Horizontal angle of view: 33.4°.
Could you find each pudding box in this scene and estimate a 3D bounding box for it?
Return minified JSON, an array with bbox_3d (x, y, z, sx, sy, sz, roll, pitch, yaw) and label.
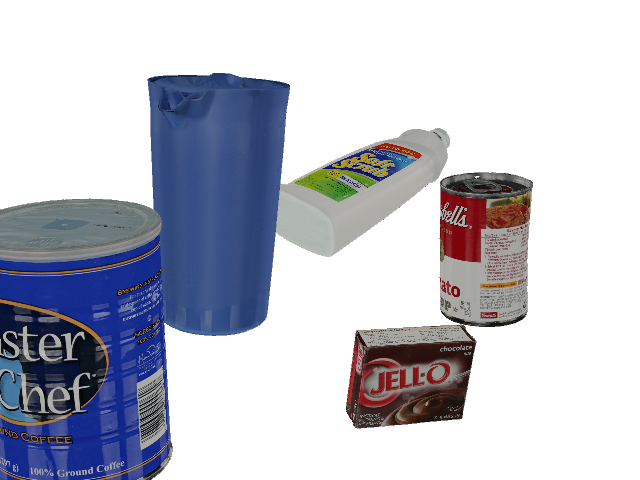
[{"bbox_3d":[0.085,0.128,1.012,0.113,0.090,0.039,-3,28,-18],"label":"pudding box"}]

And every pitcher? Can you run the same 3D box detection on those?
[{"bbox_3d":[-0.095,-0.040,1.034,0.149,0.243,0.145,-2,15,-18],"label":"pitcher"}]

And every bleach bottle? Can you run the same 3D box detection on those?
[{"bbox_3d":[0.059,-0.073,1.240,0.103,0.068,0.250,26,44,33],"label":"bleach bottle"}]

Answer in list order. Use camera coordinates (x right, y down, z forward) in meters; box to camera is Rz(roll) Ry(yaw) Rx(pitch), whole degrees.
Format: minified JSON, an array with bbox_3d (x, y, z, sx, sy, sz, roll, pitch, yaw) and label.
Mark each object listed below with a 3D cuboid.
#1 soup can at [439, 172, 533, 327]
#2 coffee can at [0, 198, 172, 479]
[{"bbox_3d":[0.123,0.006,0.798,0.068,0.102,0.068,-1,17,0],"label":"soup can"},{"bbox_3d":[-0.136,0.057,0.589,0.103,0.140,0.103,-1,16,0],"label":"coffee can"}]
